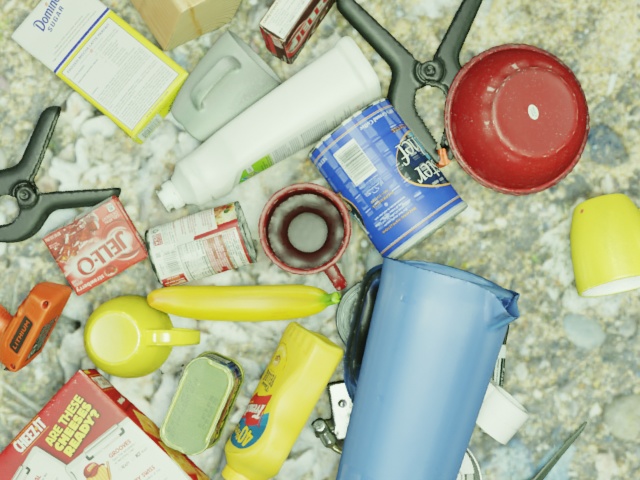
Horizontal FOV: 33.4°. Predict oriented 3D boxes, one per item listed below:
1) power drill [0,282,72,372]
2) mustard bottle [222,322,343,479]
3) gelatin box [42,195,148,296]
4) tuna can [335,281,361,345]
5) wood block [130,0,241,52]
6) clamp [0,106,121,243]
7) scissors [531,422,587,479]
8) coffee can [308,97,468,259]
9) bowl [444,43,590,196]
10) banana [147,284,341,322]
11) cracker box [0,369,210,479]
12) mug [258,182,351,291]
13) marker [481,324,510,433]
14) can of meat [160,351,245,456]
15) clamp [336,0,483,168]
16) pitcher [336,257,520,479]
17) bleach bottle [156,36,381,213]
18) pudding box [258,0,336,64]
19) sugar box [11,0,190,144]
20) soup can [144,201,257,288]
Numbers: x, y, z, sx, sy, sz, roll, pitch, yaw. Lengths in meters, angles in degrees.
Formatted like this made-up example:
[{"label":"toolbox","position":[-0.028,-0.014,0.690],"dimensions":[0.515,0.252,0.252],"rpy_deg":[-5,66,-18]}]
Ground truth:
[{"label":"power drill","position":[-0.353,0.034,1.100],"dimensions":[0.187,0.057,0.185],"rpy_deg":[33,115,5]},{"label":"mustard bottle","position":[-0.047,0.180,1.083],"dimensions":[0.058,0.096,0.191],"rpy_deg":[28,88,-20]},{"label":"gelatin box","position":[-0.235,0.006,1.126],"dimensions":[0.089,0.030,0.073],"rpy_deg":[-29,104,1]},{"label":"tuna can","position":[0.059,0.083,1.117],"dimensions":[0.086,0.034,0.086],"rpy_deg":[0,86,2]},{"label":"wood block","position":[-0.174,-0.315,1.114],"dimensions":[0.090,0.091,0.206],"rpy_deg":[-31,85,-26]},{"label":"clamp","position":[-0.312,-0.061,1.137],"dimensions":[0.171,0.039,0.120],"rpy_deg":[-27,90,-2]},{"label":"scissors","position":[0.211,0.276,1.099],"dimensions":[0.201,0.096,0.016],"rpy_deg":[-33,40,-24]},{"label":"coffee can","position":[0.069,-0.060,1.092],"dimensions":[0.103,0.103,0.140],"rpy_deg":[-36,85,-1]},{"label":"bowl","position":[0.212,-0.128,1.100],"dimensions":[0.162,0.055,0.162],"rpy_deg":[0,89,-10]},{"label":"banana","position":[-0.076,0.062,1.107],"dimensions":[0.198,0.069,0.037],"rpy_deg":[-2,68,2]},{"label":"cracker box","position":[-0.218,0.263,1.097],"dimensions":[0.214,0.072,0.164],"rpy_deg":[43,88,5]},{"label":"mug","position":[-0.007,0.001,1.101],"dimensions":[0.093,0.081,0.117],"rpy_deg":[-36,85,-1]},{"label":"marker","position":[0.183,0.141,1.115],"dimensions":[0.020,0.020,0.121],"rpy_deg":[6,86,2]},{"label":"can of meat","position":[-0.121,0.167,1.093],"dimensions":[0.057,0.084,0.102],"rpy_deg":[22,87,3]},{"label":"clamp","position":[0.122,-0.184,1.132],"dimensions":[0.164,0.036,0.210],"rpy_deg":[-16,88,-3]},{"label":"pitcher","position":[0.088,0.141,1.020],"dimensions":[0.145,0.149,0.243],"rpy_deg":[16,92,1]},{"label":"bleach bottle","position":[-0.058,-0.108,1.100],"dimensions":[0.251,0.102,0.068],"rpy_deg":[-32,78,-2]},{"label":"pudding box","position":[-0.016,-0.247,1.116],"dimensions":[0.039,0.090,0.113],"rpy_deg":[32,87,5]},{"label":"sugar box","position":[-0.232,-0.193,1.143],"dimensions":[0.176,0.048,0.093],"rpy_deg":[40,87,8]},{"label":"soup can","position":[-0.124,0.006,1.113],"dimensions":[0.102,0.068,0.068],"rpy_deg":[-17,85,1]}]
